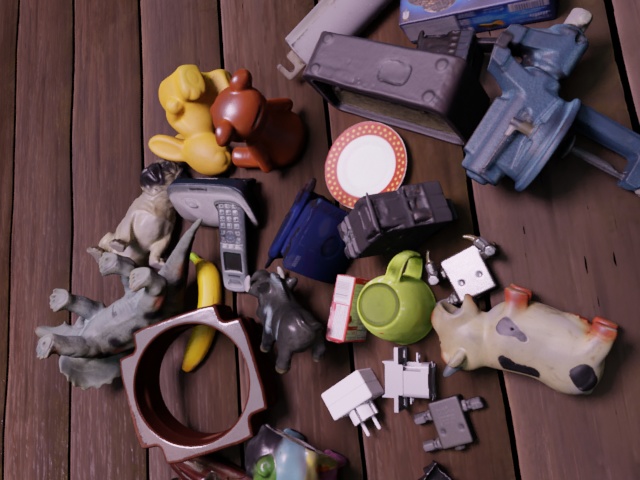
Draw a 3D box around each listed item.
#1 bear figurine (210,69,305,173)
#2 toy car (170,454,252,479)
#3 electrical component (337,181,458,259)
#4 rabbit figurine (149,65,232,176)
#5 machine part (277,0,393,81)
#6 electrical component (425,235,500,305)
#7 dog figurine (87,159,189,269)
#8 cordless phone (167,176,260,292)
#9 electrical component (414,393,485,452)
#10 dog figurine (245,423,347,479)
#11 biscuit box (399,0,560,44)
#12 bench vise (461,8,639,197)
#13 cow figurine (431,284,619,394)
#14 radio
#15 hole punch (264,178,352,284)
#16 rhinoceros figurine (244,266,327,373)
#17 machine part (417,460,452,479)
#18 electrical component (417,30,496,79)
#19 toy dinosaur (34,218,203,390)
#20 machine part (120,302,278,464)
[{"bbox_3d":[-0.109,-0.170,0.791,0.132,0.195,0.120,15,92,31],"label":"bear figurine"},{"bbox_3d":[-0.157,0.362,0.814,0.202,0.053,0.089,12,90,29],"label":"toy car"},{"bbox_3d":[0.103,-0.024,0.687,0.134,0.115,0.058,-10,74,-18],"label":"electrical component"},{"bbox_3d":[-0.211,-0.185,0.901,0.162,0.122,0.173,-20,92,26],"label":"rabbit figurine"},{"bbox_3d":[0.032,-0.335,0.810,0.243,0.079,0.079,-43,65,16],"label":"machine part"},{"bbox_3d":[0.182,0.039,0.683,0.102,0.045,0.078,-24,70,23],"label":"electrical component"},{"bbox_3d":[-0.311,-0.038,0.952,0.172,0.121,0.190,-14,52,38],"label":"dog figurine"},{"bbox_3d":[-0.166,-0.011,0.868,0.147,0.089,0.184,4,102,23],"label":"cordless phone"},{"bbox_3d":[0.166,0.230,0.674,0.094,0.021,0.063,-26,71,22],"label":"electrical component"},{"bbox_3d":[-0.056,0.363,0.692,0.109,0.191,0.219,15,74,23],"label":"dog figurine"},{"bbox_3d":[0.210,-0.320,0.719,0.203,0.059,0.062,0,82,28],"label":"biscuit box"},{"bbox_3d":[0.289,-0.136,0.619,0.241,0.129,0.223,32,88,9],"label":"bench vise"},{"bbox_3d":[0.225,0.119,0.626,0.195,0.085,0.127,20,96,23],"label":"cow figurine"},{"bbox_3d":[0.098,-0.204,0.720,0.230,0.131,0.073,23,91,29],"label":"radio"},{"bbox_3d":[-0.002,-0.002,0.756,0.092,0.115,0.142,35,99,20],"label":"hole punch"},{"bbox_3d":[-0.057,0.103,0.759,0.190,0.073,0.112,-139,37,-59],"label":"rhinoceros figurine"},{"bbox_3d":[0.172,0.333,0.646,0.084,0.039,0.139,-50,64,18],"label":"machine part"},{"bbox_3d":[0.191,-0.240,0.710,0.119,0.074,0.047,15,89,27],"label":"electrical component"},{"bbox_3d":[-0.307,0.119,0.878,0.405,0.192,0.131,-28,58,11],"label":"toy dinosaur"},{"bbox_3d":[-0.176,0.208,0.796,0.201,0.087,0.201,-20,81,6],"label":"machine part"}]
